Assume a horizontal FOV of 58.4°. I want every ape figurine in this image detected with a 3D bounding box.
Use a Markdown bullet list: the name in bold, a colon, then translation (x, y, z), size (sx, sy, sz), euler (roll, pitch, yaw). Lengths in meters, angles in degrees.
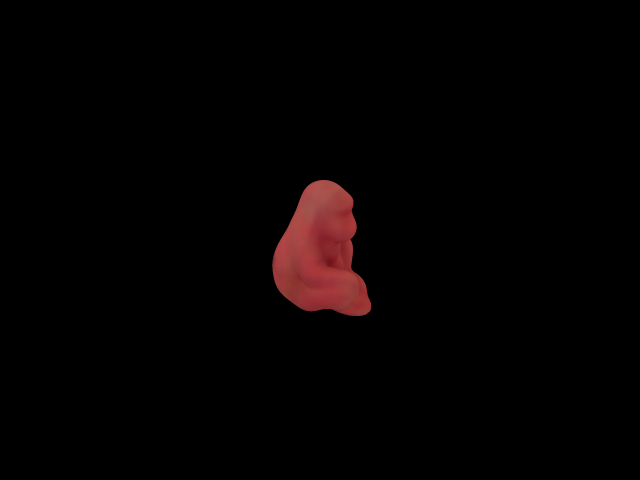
- **ape figurine**: translation (0.004, 0.001, 0.400), size (0.076, 0.092, 0.078), euler (11, 39, 14)
